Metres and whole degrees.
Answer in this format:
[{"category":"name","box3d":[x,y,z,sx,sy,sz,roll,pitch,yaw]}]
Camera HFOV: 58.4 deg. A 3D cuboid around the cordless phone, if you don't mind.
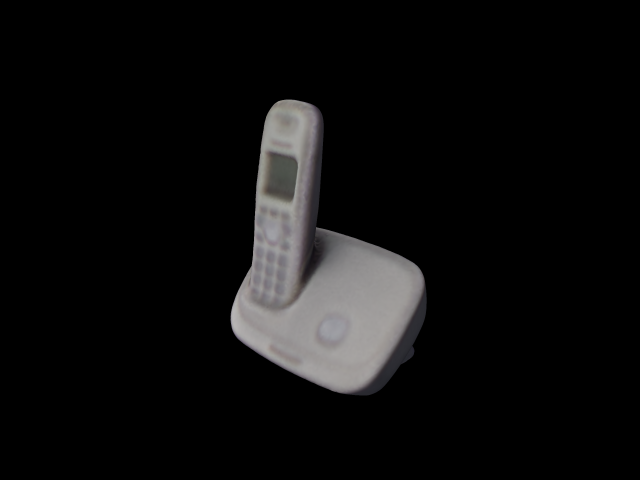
[{"category":"cordless phone","box3d":[0.004,0.001,0.400,0.147,0.185,0.094,17,28,37]}]
